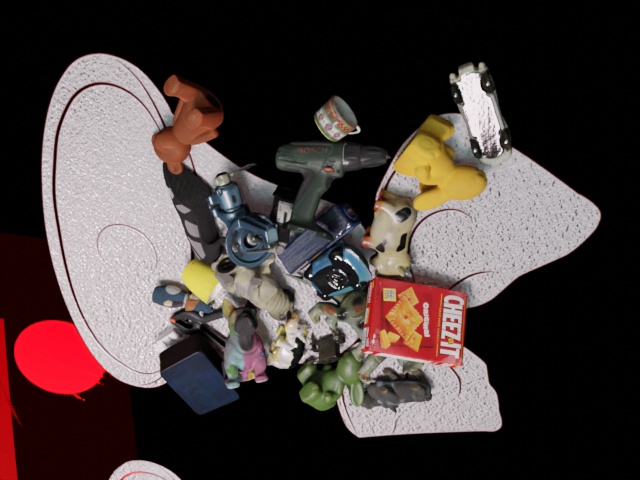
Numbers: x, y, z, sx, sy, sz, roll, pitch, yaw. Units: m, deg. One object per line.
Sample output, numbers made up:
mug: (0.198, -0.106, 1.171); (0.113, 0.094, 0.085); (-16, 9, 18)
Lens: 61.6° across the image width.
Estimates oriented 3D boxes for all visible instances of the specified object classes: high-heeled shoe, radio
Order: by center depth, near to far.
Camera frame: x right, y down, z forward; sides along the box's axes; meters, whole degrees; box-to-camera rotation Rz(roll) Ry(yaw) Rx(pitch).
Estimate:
high-heeled shoe: (-0.302, -0.059, 1.247); (0.145, 0.086, 0.248); (-26, 99, 52)
radio: (-0.320, 0.361, 1.430); (0.131, 0.073, 0.229); (-26, 127, 2)

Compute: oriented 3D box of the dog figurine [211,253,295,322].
dog figurine: (-0.158, 0.119, 1.286); (0.173, 0.121, 0.190); (19, 146, 30)

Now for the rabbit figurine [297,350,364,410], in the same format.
rabbit figurine: (0.049, 0.362, 1.376); (0.170, 0.121, 0.159); (-40, 109, 14)

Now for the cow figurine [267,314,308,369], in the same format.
cow figurine: (-0.070, 0.263, 1.368); (0.098, 0.068, 0.167); (23, 126, -8)

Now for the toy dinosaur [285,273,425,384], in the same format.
toy dinosaur: (0.111, 0.186, 1.261); (0.192, 0.131, 0.404); (-39, 98, 10)

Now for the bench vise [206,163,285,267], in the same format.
bench vise: (-0.146, -0.032, 1.118); (0.241, 0.129, 0.223); (25, 124, 53)

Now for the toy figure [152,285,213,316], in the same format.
toy figure: (-0.348, 0.153, 1.368); (0.155, 0.064, 0.057); (11, 144, 2)

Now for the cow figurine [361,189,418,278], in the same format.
cow figurine: (0.158, 0.000, 1.158); (0.127, 0.085, 0.194); (19, 122, 9)

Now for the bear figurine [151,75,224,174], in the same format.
bear figurine: (-0.293, -0.228, 1.103); (0.196, 0.132, 0.120); (-35, 81, 23)

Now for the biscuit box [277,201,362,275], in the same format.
biscuit box: (-0.002, -0.004, 1.193); (0.202, 0.059, 0.063); (-39, 82, 29)

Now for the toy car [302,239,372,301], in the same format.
toy car: (0.045, 0.062, 1.199); (0.162, 0.103, 0.109); (-30, 105, 35)

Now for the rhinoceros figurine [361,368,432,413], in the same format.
rhinoceros figurine: (0.192, 0.391, 1.387); (0.190, 0.073, 0.112); (-16, 126, 19)

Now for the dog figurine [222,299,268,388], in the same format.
dog figurine: (-0.197, 0.252, 1.359); (0.108, 0.191, 0.219); (-4, 84, -15)

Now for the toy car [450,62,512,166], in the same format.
toy car: (0.303, -0.233, 1.003); (0.074, 0.056, 0.201); (-15, 114, 27)

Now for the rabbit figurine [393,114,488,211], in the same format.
rabbit figurine: (0.232, -0.128, 1.037); (0.173, 0.122, 0.162); (30, 130, 0)

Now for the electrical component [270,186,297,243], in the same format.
electrical component: (-0.071, -0.055, 1.195); (0.075, 0.048, 0.119); (10, 122, 8)

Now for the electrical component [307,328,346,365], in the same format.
electrical component: (0.015, 0.268, 1.356); (0.102, 0.078, 0.045); (-18, 139, 28)

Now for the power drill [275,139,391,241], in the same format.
power drill: (0.012, -0.104, 1.091); (0.232, 0.086, 0.207); (12, 97, 13)
